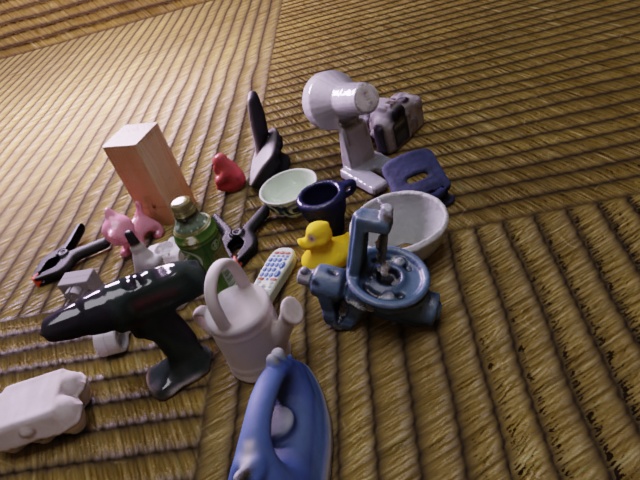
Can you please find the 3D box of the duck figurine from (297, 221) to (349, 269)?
[{"bbox_3d":[0.009,0.004,0.998,0.104,0.086,0.077,-21,37,-3],"label":"duck figurine"}]

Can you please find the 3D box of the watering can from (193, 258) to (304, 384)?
[{"bbox_3d":[-0.108,0.108,0.828,0.172,0.194,0.101,-15,38,5],"label":"watering can"}]

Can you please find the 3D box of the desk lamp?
[{"bbox_3d":[0.070,-0.229,1.156,0.118,0.214,0.202,-33,40,-18],"label":"desk lamp"}]

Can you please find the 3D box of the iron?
[{"bbox_3d":[-0.055,0.222,0.708,0.118,0.142,0.258,-8,39,14],"label":"iron"}]

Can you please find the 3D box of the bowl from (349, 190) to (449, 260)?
[{"bbox_3d":[0.137,-0.007,0.967,0.167,0.075,0.167,-11,38,9],"label":"bowl"}]

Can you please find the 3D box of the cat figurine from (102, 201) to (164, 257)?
[{"bbox_3d":[-0.395,-0.026,1.176,0.067,0.118,0.128,3,42,26],"label":"cat figurine"}]

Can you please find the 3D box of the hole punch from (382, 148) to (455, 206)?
[{"bbox_3d":[0.181,-0.105,1.057,0.108,0.091,0.101,-23,38,-5],"label":"hole punch"}]

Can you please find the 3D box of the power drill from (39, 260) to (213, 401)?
[{"bbox_3d":[-0.253,0.135,0.842,0.230,0.209,0.075,-32,39,-17],"label":"power drill"}]

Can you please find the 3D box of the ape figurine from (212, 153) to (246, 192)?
[{"bbox_3d":[-0.211,-0.155,1.281,0.075,0.092,0.078,12,47,34],"label":"ape figurine"}]

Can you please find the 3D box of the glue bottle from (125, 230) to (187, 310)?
[{"bbox_3d":[-0.292,0.051,0.992,0.078,0.173,0.037,1,42,24],"label":"glue bottle"}]

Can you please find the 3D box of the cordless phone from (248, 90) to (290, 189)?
[{"bbox_3d":[-0.133,-0.219,1.252,0.094,0.185,0.147,-14,38,5],"label":"cordless phone"}]

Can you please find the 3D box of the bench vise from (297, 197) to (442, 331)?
[{"bbox_3d":[0.057,0.046,0.815,0.207,0.220,0.121,-11,38,9],"label":"bench vise"}]

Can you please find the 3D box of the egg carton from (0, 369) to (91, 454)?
[{"bbox_3d":[-0.427,0.262,0.872,0.150,0.069,0.107,-19,37,0],"label":"egg carton"}]

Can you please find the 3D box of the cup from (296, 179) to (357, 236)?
[{"bbox_3d":[0.022,-0.056,1.059,0.118,0.095,0.091,-29,39,-13],"label":"cup"}]

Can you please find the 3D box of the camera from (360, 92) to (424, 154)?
[{"bbox_3d":[0.139,-0.277,1.279,0.136,0.101,0.143,20,51,39],"label":"camera"}]
